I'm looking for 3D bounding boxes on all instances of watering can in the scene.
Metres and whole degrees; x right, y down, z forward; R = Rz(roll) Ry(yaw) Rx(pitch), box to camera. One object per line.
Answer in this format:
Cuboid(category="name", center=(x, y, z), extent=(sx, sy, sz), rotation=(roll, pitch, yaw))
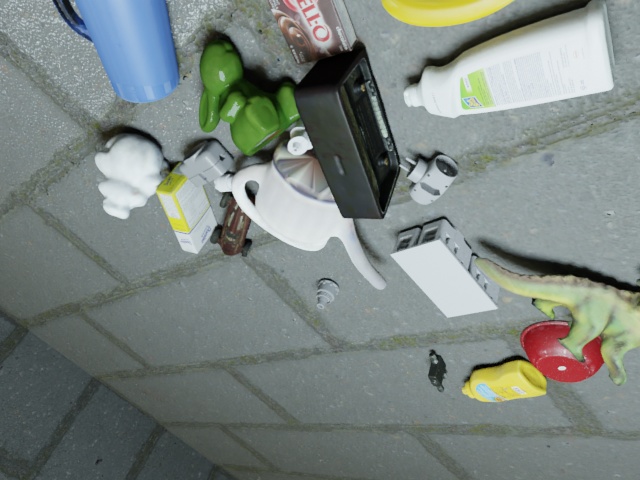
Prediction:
Cuboid(category="watering can", center=(0.003, -0.046, 0.918), extent=(0.347, 0.106, 0.219), rotation=(29, 141, -1))

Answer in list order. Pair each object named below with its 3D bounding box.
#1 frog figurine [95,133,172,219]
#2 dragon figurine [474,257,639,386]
Cuboid(category="frog figurine", center=(-0.378, -0.128, 1.003), extent=(0.137, 0.163, 0.120), rotation=(32, 139, -6))
Cuboid(category="dragon figurine", center=(0.479, 0.088, 0.827), extent=(0.408, 0.125, 0.238), rotation=(34, 123, -11))
